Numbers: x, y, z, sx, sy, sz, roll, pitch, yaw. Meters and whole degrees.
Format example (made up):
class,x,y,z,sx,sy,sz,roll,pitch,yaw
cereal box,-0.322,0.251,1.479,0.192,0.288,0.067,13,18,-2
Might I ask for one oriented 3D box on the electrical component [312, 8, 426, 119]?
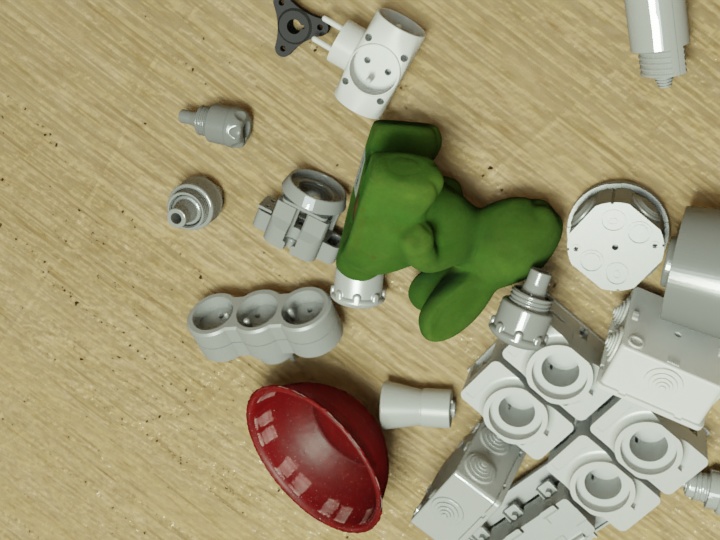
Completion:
class,x,y,z,sx,sy,sz,roll,pitch,yaw
electrical component,0.000,-0.173,0.856,0.079,0.044,0.077,30,117,-1

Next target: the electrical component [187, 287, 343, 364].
class,x,y,z,sx,sy,sz,roll,pitch,yaw
electrical component,-0.081,0.060,0.975,0.138,0.052,0.073,-4,136,18

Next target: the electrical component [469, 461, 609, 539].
class,x,y,z,sx,sy,sz,roll,pitch,yaw
electrical component,0.155,0.235,0.968,0.078,0.063,0.121,46,114,-5

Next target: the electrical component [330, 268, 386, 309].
class,x,y,z,sx,sy,sz,roll,pitch,yaw
electrical component,0.000,0.000,0.930,0.048,0.048,0.062,8,106,13

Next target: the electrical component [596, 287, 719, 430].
class,x,y,z,sx,sy,sz,roll,pitch,yaw
electrical component,0.244,0.067,0.856,0.100,0.099,0.048,23,129,6

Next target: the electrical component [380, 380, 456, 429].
class,x,y,z,sx,sy,sz,roll,pitch,yaw
electrical component,0.053,0.123,0.967,0.065,0.044,0.044,2,112,11

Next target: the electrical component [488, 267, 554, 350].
class,x,y,z,sx,sy,sz,roll,pitch,yaw
electrical component,0.132,0.029,0.847,0.048,0.048,0.062,21,103,7

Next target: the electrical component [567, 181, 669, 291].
class,x,y,z,sx,sy,sz,roll,pitch,yaw
electrical component,0.204,-0.027,0.854,0.080,0.051,0.080,6,113,14

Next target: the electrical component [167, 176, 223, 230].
class,x,y,z,sx,sy,sz,roll,pitch,yaw
electrical component,-0.148,-0.055,0.940,0.043,0.062,0.043,6,113,14

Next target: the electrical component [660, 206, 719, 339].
class,x,y,z,sx,sy,sz,roll,pitch,yaw
electrical component,0.266,0.001,0.823,0.064,0.099,0.099,13,115,17

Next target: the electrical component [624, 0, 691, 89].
class,x,y,z,sx,sy,sz,roll,pitch,yaw
electrical component,0.220,-0.174,0.792,0.043,0.043,0.081,-6,110,19

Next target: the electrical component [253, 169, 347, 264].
class,x,y,z,sx,sy,sz,roll,pitch,yaw
electrical component,-0.045,-0.049,0.915,0.078,0.058,0.057,27,119,4

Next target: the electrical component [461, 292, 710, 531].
class,x,y,z,sx,sy,sz,roll,pitch,yaw
electrical component,0.191,0.124,0.915,0.186,0.060,0.105,40,117,-2

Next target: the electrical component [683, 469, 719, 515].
class,x,y,z,sx,sy,sz,roll,pitch,yaw
electrical component,0.308,0.189,0.919,0.078,0.040,0.040,11,114,12

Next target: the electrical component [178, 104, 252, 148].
class,x,y,z,sx,sy,sz,roll,pitch,yaw
electrical component,-0.125,-0.126,0.919,0.061,0.035,0.035,14,115,14

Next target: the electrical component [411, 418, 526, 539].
class,x,y,z,sx,sy,sz,roll,pitch,yaw
electrical component,0.096,0.188,0.948,0.048,0.099,0.099,37,128,4
